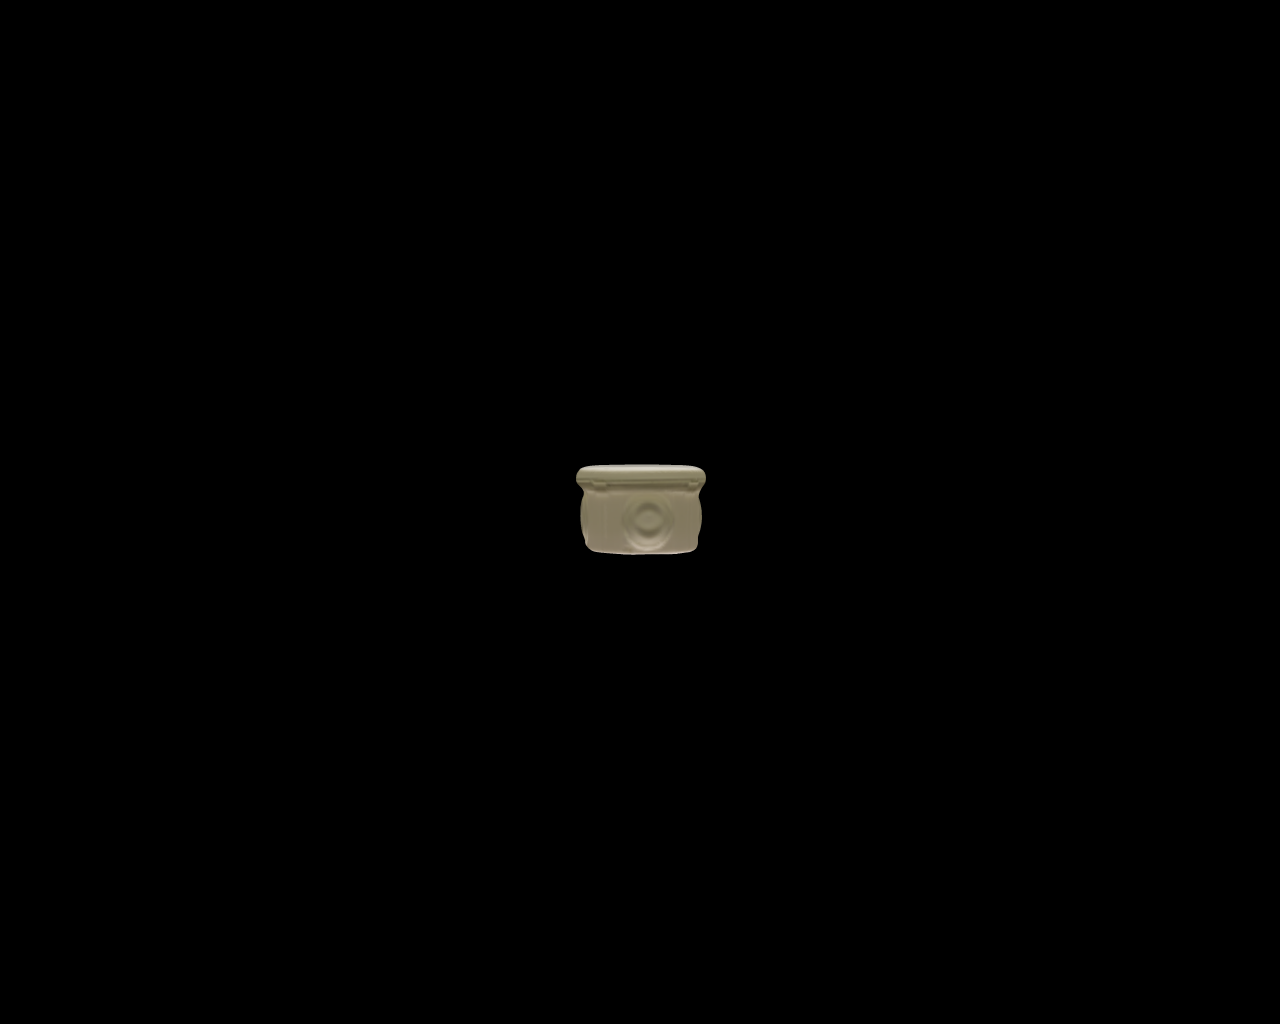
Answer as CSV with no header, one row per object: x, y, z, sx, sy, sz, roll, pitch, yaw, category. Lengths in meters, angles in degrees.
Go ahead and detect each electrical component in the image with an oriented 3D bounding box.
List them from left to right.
0.001,-0.003,0.650,0.080,0.051,0.080,0,4,0,electrical component
